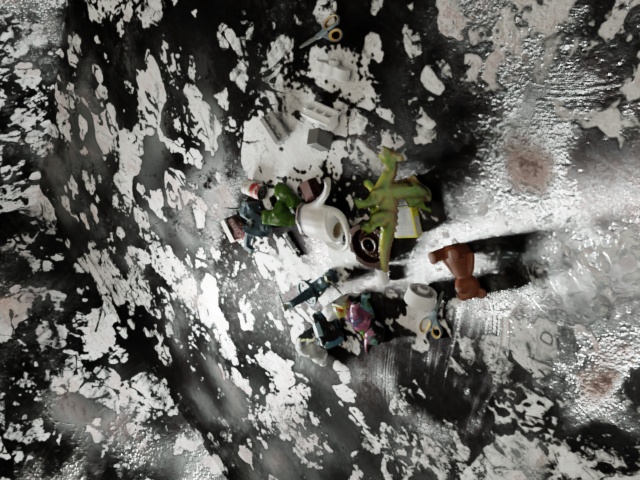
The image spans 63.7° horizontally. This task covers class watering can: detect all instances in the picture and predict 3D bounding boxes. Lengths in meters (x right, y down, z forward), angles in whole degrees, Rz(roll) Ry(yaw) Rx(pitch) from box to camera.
[{"bbox_3d":[0.006,-0.097,1.932,0.225,0.106,0.340,10,132,36],"label":"watering can"}]

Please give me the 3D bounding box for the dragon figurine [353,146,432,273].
[{"bbox_3d":[0.251,-0.106,1.685,0.241,0.123,0.409,-16,95,34],"label":"dragon figurine"}]

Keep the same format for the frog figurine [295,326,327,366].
[{"bbox_3d":[-0.036,0.474,2.212,0.139,0.123,0.157,-143,33,-67],"label":"frog figurine"}]
